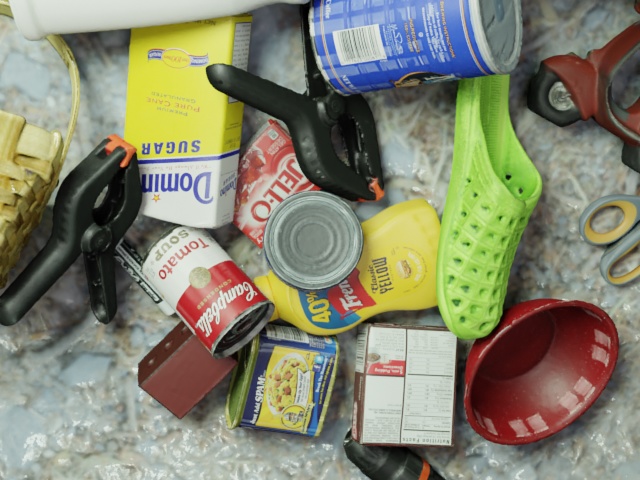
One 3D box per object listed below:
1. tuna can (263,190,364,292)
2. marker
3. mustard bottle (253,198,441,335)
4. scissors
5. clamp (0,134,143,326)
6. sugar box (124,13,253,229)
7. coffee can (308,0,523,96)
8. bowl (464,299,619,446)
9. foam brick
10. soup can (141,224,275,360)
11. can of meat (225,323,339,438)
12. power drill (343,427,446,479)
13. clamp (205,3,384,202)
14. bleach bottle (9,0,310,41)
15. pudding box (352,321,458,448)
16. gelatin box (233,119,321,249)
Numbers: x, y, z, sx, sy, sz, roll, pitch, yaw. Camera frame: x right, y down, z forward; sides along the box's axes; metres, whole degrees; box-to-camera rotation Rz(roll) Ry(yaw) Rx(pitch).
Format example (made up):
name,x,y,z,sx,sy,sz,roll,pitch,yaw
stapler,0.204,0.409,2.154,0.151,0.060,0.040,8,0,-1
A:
name,x,y,z,sx,sy,sz,roll,pitch,yaw
tuna can,-0.006,0.001,0.902,0.086,0.034,0.086,0,86,-2
marker,-0.167,0.018,0.937,0.020,0.020,0.121,-39,109,4
mustard bottle,0.018,0.033,0.951,0.191,0.058,0.096,-16,110,-4
scissors,0.320,-0.048,0.995,0.096,0.016,0.202,34,99,-17
clamp,-0.195,-0.001,0.855,0.039,0.120,0.171,26,111,27
sugar box,-0.112,-0.103,0.877,0.093,0.048,0.176,12,104,19
coffee can,0.076,-0.173,0.840,0.141,0.102,0.103,-4,112,29
bowl,0.194,0.111,0.991,0.162,0.055,0.162,-11,123,-17
foam brick,-0.118,0.110,0.956,0.078,0.053,0.051,-44,108,5
soup can,-0.096,0.041,0.907,0.068,0.068,0.102,-45,72,6
can of meat,-0.034,0.127,0.973,0.083,0.057,0.102,10,105,-14
power drill,0.049,0.289,1.035,0.184,0.057,0.188,41,98,-14
clamp,-0.008,-0.107,0.879,0.164,0.036,0.210,-49,125,-37
bleach bottle,-0.101,-0.203,0.812,0.251,0.102,0.068,0,138,4
pudding box,0.079,0.134,0.985,0.090,0.039,0.113,4,88,-11
gelatin box,-0.047,-0.049,0.929,0.089,0.030,0.073,-44,108,6
